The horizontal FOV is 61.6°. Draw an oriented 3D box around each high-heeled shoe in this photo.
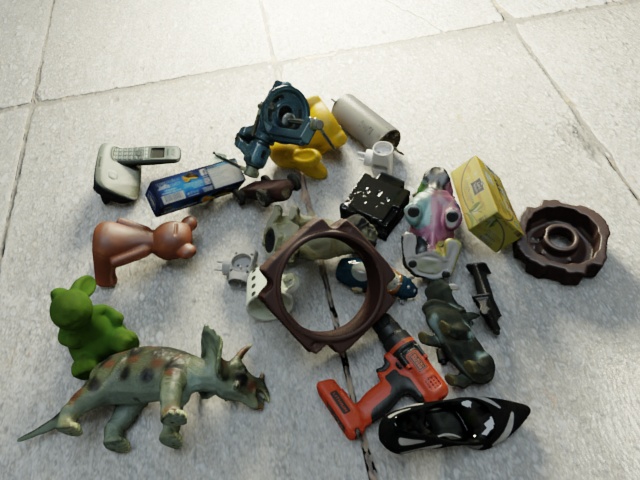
[{"bbox_3d":[0.207,0.264,0.802,0.249,0.145,0.086,-16,55,-4],"label":"high-heeled shoe"}]

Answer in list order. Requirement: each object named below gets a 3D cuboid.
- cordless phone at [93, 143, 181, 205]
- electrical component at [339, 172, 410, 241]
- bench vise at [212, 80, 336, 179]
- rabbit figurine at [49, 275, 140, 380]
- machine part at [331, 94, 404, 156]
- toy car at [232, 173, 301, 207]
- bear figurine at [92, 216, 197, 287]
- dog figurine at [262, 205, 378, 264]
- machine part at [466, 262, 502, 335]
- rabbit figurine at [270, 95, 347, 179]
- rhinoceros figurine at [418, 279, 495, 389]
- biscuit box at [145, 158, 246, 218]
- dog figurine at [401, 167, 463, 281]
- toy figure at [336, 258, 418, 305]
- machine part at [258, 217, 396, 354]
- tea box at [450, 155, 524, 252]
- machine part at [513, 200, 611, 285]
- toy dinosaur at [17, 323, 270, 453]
[{"bbox_3d":[-0.405,-0.153,1.209,0.184,0.088,0.147,-6,53,-5],"label":"cordless phone"},{"bbox_3d":[0.120,-0.079,1.119,0.115,0.058,0.134,25,60,19],"label":"electrical component"},{"bbox_3d":[-0.083,-0.224,1.107,0.241,0.128,0.223,21,76,50],"label":"bench vise"},{"bbox_3d":[-0.408,0.133,0.940,0.121,0.170,0.159,-25,56,-13],"label":"rabbit figurine"},{"bbox_3d":[0.105,-0.265,1.244,0.079,0.079,0.243,-32,58,-17],"label":"machine part"},{"bbox_3d":[-0.113,-0.100,1.115,0.089,0.053,0.202,-33,18,-23],"label":"toy car"},{"bbox_3d":[-0.347,0.015,1.075,0.196,0.131,0.120,0,52,-17],"label":"bear figurine"},{"bbox_3d":[-0.001,0.000,1.066,0.190,0.172,0.121,6,91,-33],"label":"dog figurine"},{"bbox_3d":[0.297,0.096,0.969,0.039,0.084,0.139,-27,35,25],"label":"machine part"},{"bbox_3d":[-0.030,-0.212,1.215,0.173,0.121,0.162,-27,64,2],"label":"rabbit figurine"},{"bbox_3d":[0.232,0.154,0.910,0.112,0.073,0.190,-7,58,-33],"label":"rhinoceros figurine"},{"bbox_3d":[-0.260,-0.111,1.129,0.203,0.063,0.059,-23,83,-33],"label":"biscuit box"},{"bbox_3d":[0.222,-0.039,1.059,0.109,0.191,0.219,4,20,12],"label":"dog figurine"},{"bbox_3d":[0.107,0.075,1.008,0.155,0.058,0.064,15,101,16],"label":"toy figure"},{"bbox_3d":[0.011,0.076,0.916,0.201,0.087,0.201,-43,98,-10],"label":"machine part"},{"bbox_3d":[0.323,-0.072,1.049,0.068,0.098,0.170,-36,36,31],"label":"tea box"},{"bbox_3d":[0.458,0.004,1.028,0.179,0.056,0.179,-3,54,4],"label":"machine part"},{"bbox_3d":[-0.294,0.238,0.893,0.405,0.131,0.192,-3,41,8],"label":"toy dinosaur"}]
